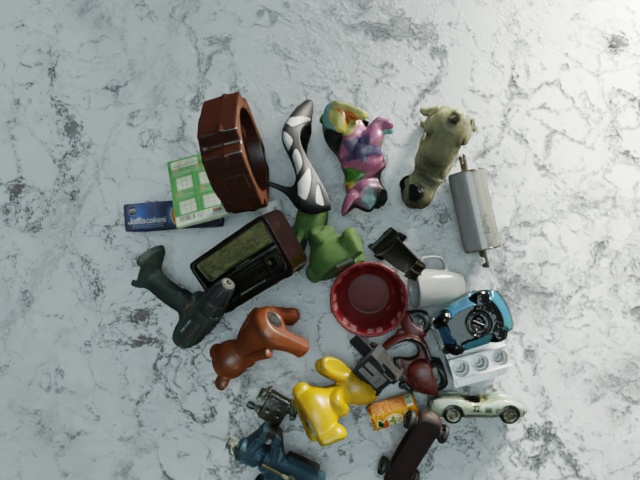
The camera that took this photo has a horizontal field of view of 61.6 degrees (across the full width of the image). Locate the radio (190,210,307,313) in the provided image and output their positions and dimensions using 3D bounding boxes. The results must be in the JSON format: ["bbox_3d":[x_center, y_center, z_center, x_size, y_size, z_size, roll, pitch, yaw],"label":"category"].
[{"bbox_3d":[-0.145,0.048,1.090,0.230,0.073,0.131,-31,90,32],"label":"radio"}]

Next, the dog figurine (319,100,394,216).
[{"bbox_3d":[0.066,-0.159,1.122,0.192,0.108,0.219,20,92,1],"label":"dog figurine"}]

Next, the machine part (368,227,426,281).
[{"bbox_3d":[0.163,0.029,1.116,0.084,0.039,0.139,-36,46,-4],"label":"machine part"}]

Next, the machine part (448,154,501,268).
[{"bbox_3d":[0.323,-0.061,1.124,0.079,0.079,0.243,-11,88,1],"label":"machine part"}]

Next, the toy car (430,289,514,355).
[{"bbox_3d":[0.306,0.170,1.107,0.162,0.103,0.109,-26,84,1],"label":"toy car"}]

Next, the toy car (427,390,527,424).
[{"bbox_3d":[0.326,0.344,1.118,0.202,0.073,0.056,-1,90,2],"label":"toy car"}]

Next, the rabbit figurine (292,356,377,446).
[{"bbox_3d":[0.034,0.322,1.121,0.173,0.122,0.162,-20,76,-16],"label":"rabbit figurine"}]

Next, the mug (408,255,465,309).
[{"bbox_3d":[0.245,0.086,1.127,0.107,0.081,0.109,-3,88,-10],"label":"mug"}]

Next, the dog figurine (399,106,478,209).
[{"bbox_3d":[0.232,-0.160,1.087,0.121,0.172,0.190,19,82,13],"label":"dog figurine"}]

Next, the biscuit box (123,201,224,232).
[{"bbox_3d":[-0.312,-0.053,1.150,0.203,0.059,0.062,-5,89,2],"label":"biscuit box"}]

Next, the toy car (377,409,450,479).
[{"bbox_3d":[0.190,0.432,1.113,0.089,0.053,0.202,21,114,-3],"label":"toy car"}]

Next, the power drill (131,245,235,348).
[{"bbox_3d":[-0.281,0.103,1.101,0.207,0.086,0.232,36,127,8],"label":"power drill"}]

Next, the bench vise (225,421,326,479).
[{"bbox_3d":[-0.115,0.507,1.097,0.223,0.129,0.240,25,90,-13],"label":"bench vise"}]

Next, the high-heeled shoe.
[{"bbox_3d":[-0.012,-0.175,1.113,0.145,0.086,0.248,18,75,9],"label":"high-heeled shoe"}]

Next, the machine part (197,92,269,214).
[{"bbox_3d":[-0.169,-0.168,1.063,0.087,0.200,0.201,-11,44,8],"label":"machine part"}]

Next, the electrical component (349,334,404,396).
[{"bbox_3d":[0.104,0.249,1.095,0.119,0.048,0.075,47,125,3],"label":"electrical component"}]

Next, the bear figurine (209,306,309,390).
[{"bbox_3d":[-0.136,0.228,1.125,0.132,0.120,0.196,20,122,-38],"label":"bear figurine"}]

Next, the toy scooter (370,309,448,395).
[{"bbox_3d":[0.183,0.244,1.125,0.135,0.075,0.183,-17,86,3],"label":"toy scooter"}]

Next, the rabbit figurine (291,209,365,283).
[{"bbox_3d":[-0.002,-0.003,1.132,0.159,0.121,0.170,-29,70,8],"label":"rabbit figurine"}]

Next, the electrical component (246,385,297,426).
[{"bbox_3d":[-0.097,0.354,1.144,0.102,0.045,0.078,36,89,2],"label":"electrical component"}]
